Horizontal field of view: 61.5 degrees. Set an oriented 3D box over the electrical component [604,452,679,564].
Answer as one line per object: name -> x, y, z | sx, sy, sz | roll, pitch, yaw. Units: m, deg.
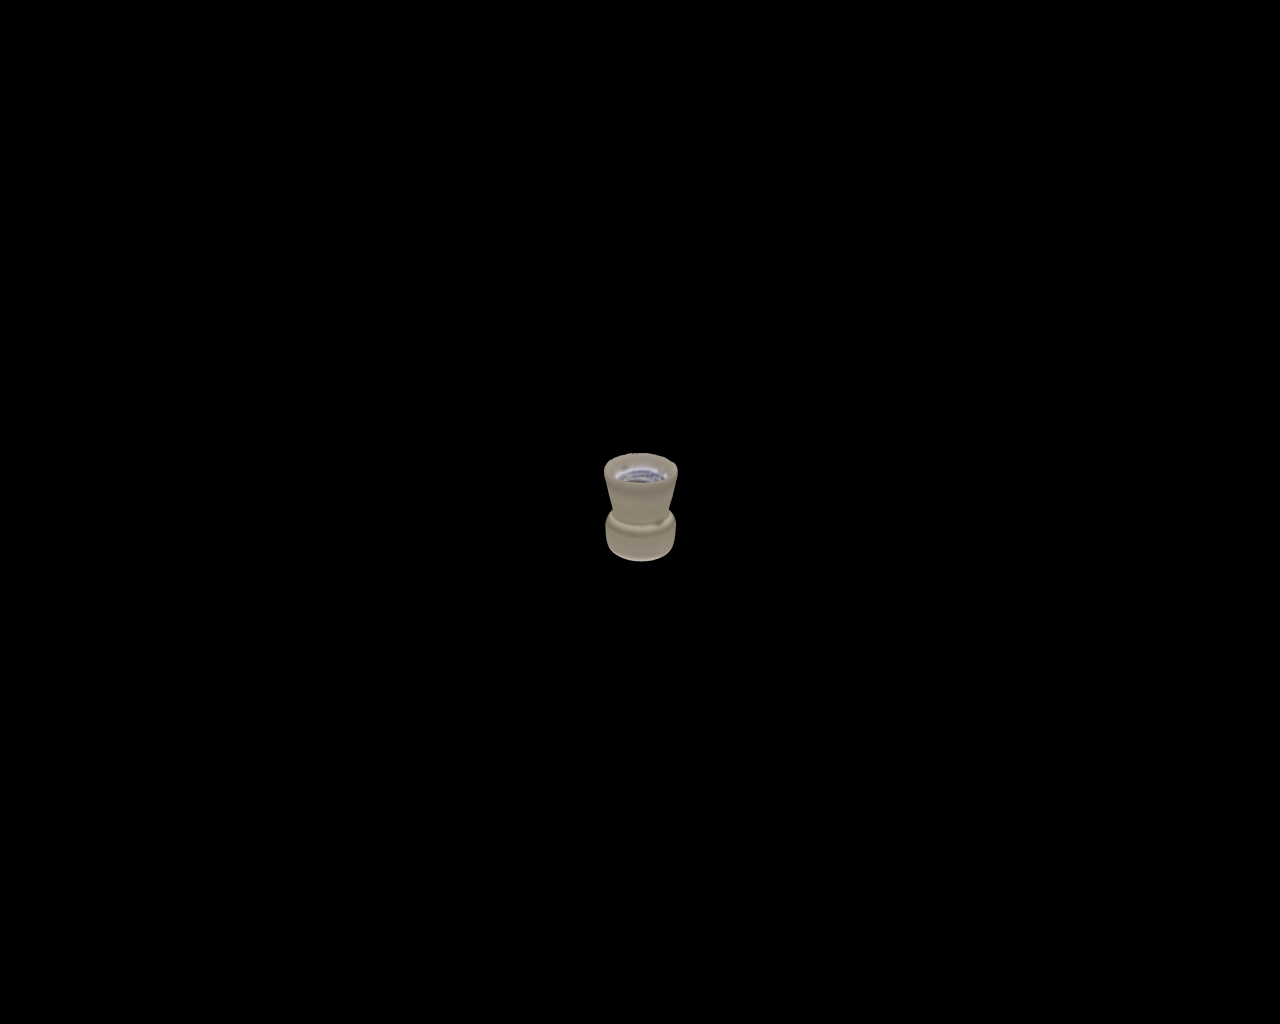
electrical component -> 0.001, -0.003, 0.650 | 0.045, 0.055, 0.045 | 0, 28, 0
